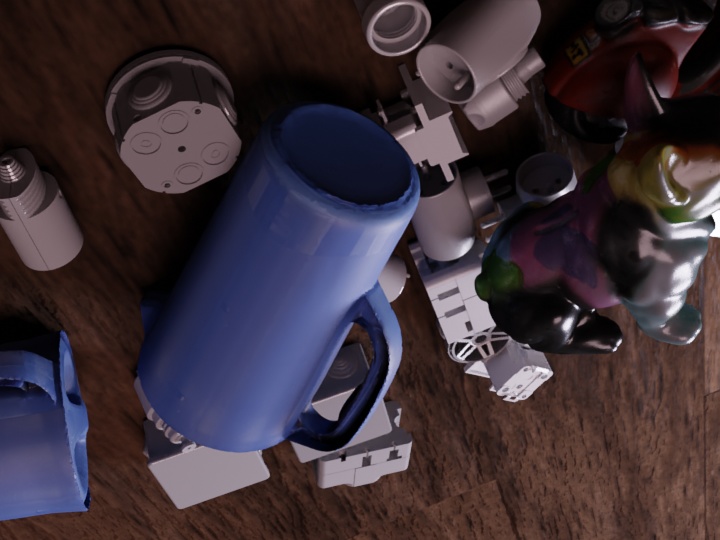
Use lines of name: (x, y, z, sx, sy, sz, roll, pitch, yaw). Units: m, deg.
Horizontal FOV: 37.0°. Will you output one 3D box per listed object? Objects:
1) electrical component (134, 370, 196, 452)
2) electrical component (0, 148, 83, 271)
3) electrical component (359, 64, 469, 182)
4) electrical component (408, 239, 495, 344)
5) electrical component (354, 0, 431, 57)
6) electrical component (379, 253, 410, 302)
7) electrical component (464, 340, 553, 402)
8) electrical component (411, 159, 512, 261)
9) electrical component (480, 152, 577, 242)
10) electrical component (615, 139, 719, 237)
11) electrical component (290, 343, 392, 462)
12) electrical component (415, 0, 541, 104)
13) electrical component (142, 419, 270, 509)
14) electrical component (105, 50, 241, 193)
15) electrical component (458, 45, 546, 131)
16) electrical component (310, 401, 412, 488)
electrical component: (-0.153, 0.110, 0.866, 0.040, 0.078, 0.040, -24, 154, -13)
electrical component: (-0.210, -0.041, 0.685, 0.043, 0.043, 0.081, -17, 141, -5)
electrical component: (0.034, -0.095, 0.735, 0.064, 0.042, 0.081, -23, 141, 7)
electrical component: (0.081, 0.010, 0.870, 0.056, 0.050, 0.089, -22, 142, 3)
electrical component: (0.017, -0.158, 0.648, 0.040, 0.046, 0.040, -12, 141, -10)
electrical component: (0.000, 0.000, 0.830, 0.078, 0.040, 0.040, 16, 128, -37)
electrical component: (0.138, 0.079, 0.966, 0.042, 0.063, 0.081, 14, 129, -37)
electrical component: (0.074, -0.053, 0.798, 0.079, 0.044, 0.077, -22, 141, 1)
electrical component: (0.132, -0.044, 0.836, 0.079, 0.043, 0.077, -23, 141, 3)
electrical component: (0.278, -0.080, 0.844, 0.150, 0.061, 0.089, 3, 135, -27)
electrical component: (-0.026, 0.116, 0.947, 0.100, 0.048, 0.099, -19, 141, -2)
electrical component: (0.064, -0.140, 0.679, 0.044, 0.077, 0.079, 50, 150, -16)
electrical component: (-0.136, 0.157, 0.946, 0.100, 0.048, 0.099, -19, 141, -2)
electrical component: (-0.114, -0.091, 0.664, 0.080, 0.051, 0.080, -12, 141, -10)
electrical component: (0.094, -0.126, 0.723, 0.062, 0.043, 0.043, -34, 140, 13)
electrical component: (-0.001, 0.167, 1.016, 0.089, 0.050, 0.055, -10, 140, -13)
